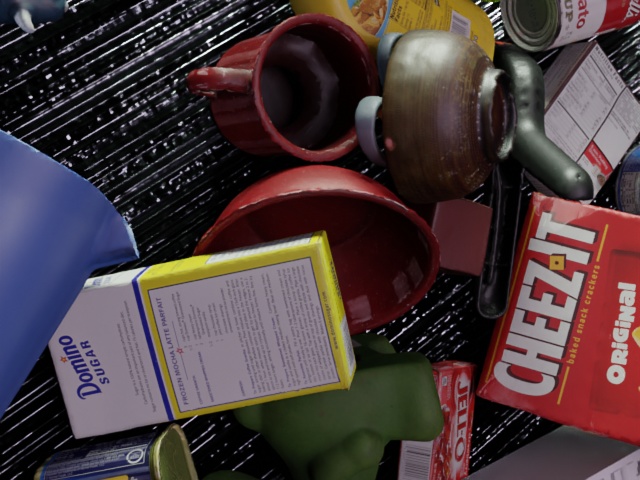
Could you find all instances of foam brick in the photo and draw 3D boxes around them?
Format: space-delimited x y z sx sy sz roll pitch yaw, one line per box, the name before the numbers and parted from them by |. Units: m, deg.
foam brick | 0.077 -0.004 0.767 0.052 0.078 0.051 15 83 -30

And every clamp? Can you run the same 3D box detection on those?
clamp | 0.142 -0.068 0.762 0.036 0.165 0.210 6 63 -13

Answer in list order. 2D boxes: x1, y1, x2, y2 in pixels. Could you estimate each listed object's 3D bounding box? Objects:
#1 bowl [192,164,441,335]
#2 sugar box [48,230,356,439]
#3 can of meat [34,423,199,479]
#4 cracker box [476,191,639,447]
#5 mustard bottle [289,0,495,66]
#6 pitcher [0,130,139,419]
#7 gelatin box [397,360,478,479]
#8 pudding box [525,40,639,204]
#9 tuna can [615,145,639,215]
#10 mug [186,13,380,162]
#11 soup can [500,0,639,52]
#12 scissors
bowl | -0.005 0.001 0.700 0.161 0.162 0.055 21 44 -29
sugar box | -0.073 0.058 0.649 0.176 0.048 0.093 -11 100 10
can of meat | -0.118 0.172 0.652 0.084 0.057 0.102 -13 100 11
cracker box | 0.241 0.069 0.789 0.072 0.214 0.164 24 81 -72
mustard bottle | 0.036 -0.164 0.744 0.191 0.058 0.096 28 60 -28
pitcher | -0.226 0.049 0.574 0.144 0.149 0.243 37 77 -42
gelatin box | 0.089 0.135 0.790 0.073 0.030 0.089 5 90 -60
pudding box | 0.206 -0.091 0.861 0.090 0.039 0.113 46 69 -24
tuna can | 0.297 -0.042 0.918 0.086 0.034 0.086 -2 93 -30
mug | -0.031 -0.097 0.697 0.117 0.082 0.093 0 92 -31
soup can | 0.200 -0.190 0.837 0.102 0.069 0.068 -20 102 -27
scissors | 0.072 -0.081 0.740 0.201 0.016 0.096 8 87 -64
